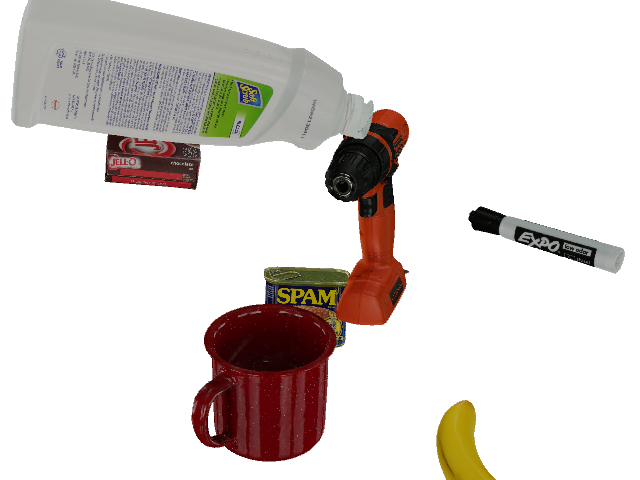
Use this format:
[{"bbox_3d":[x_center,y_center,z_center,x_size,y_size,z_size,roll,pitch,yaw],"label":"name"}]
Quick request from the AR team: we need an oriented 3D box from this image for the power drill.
[{"bbox_3d":[0.046,-0.018,1.016,0.057,0.188,0.184,8,24,16],"label":"power drill"}]

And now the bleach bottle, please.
[{"bbox_3d":[-0.088,-0.107,0.768,0.250,0.068,0.103,11,-44,-11],"label":"bleach bottle"}]

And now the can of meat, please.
[{"bbox_3d":[-0.017,0.079,1.254,0.102,0.084,0.057,2,14,-3],"label":"can of meat"}]

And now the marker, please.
[{"bbox_3d":[0.164,-0.002,0.789,0.121,0.020,0.020,19,11,33],"label":"marker"}]

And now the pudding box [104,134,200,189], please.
[{"bbox_3d":[-0.168,-0.092,1.064,0.090,0.039,0.113,5,25,-11],"label":"pudding box"}]

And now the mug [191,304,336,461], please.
[{"bbox_3d":[-0.044,0.108,0.758,0.093,0.081,0.117,22,34,34],"label":"mug"}]

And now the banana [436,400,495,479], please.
[{"bbox_3d":[0.146,0.212,1.007,0.069,0.037,0.198,8,23,-20],"label":"banana"}]
